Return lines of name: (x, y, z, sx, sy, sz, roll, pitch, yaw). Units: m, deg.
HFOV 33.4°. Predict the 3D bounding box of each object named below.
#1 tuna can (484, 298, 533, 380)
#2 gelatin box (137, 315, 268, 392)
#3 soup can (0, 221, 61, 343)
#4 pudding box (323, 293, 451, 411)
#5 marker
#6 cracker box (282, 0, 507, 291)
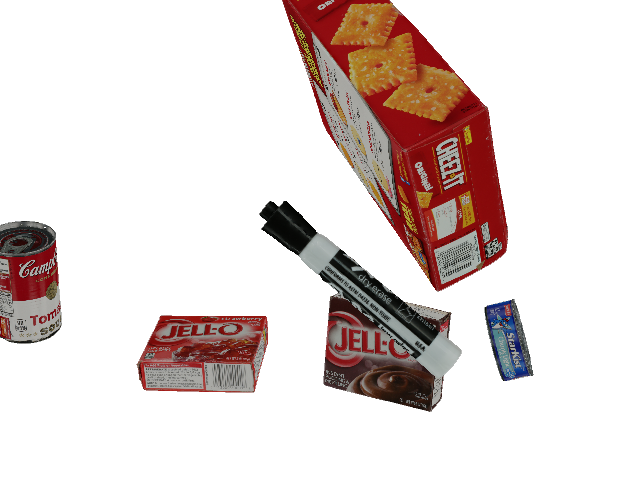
tuna can: (0.205, 0.109, 1.161, 0.034, 0.086, 0.086, -14, -3, 12)
gelatin box: (-0.089, 0.086, 0.826, 0.089, 0.030, 0.073, 0, 24, 6)
soup can: (-0.291, 0.041, 1.045, 0.068, 0.102, 0.068, 2, 28, -1)
pudding box: (0.061, 0.101, 0.996, 0.114, 0.090, 0.039, 10, 18, 21)
marker: (0.018, 0.023, 0.530, 0.121, 0.020, 0.020, 40, 1, 1)
cracker box: (0.056, -0.093, 0.802, 0.072, 0.214, 0.164, -27, -40, -5)
